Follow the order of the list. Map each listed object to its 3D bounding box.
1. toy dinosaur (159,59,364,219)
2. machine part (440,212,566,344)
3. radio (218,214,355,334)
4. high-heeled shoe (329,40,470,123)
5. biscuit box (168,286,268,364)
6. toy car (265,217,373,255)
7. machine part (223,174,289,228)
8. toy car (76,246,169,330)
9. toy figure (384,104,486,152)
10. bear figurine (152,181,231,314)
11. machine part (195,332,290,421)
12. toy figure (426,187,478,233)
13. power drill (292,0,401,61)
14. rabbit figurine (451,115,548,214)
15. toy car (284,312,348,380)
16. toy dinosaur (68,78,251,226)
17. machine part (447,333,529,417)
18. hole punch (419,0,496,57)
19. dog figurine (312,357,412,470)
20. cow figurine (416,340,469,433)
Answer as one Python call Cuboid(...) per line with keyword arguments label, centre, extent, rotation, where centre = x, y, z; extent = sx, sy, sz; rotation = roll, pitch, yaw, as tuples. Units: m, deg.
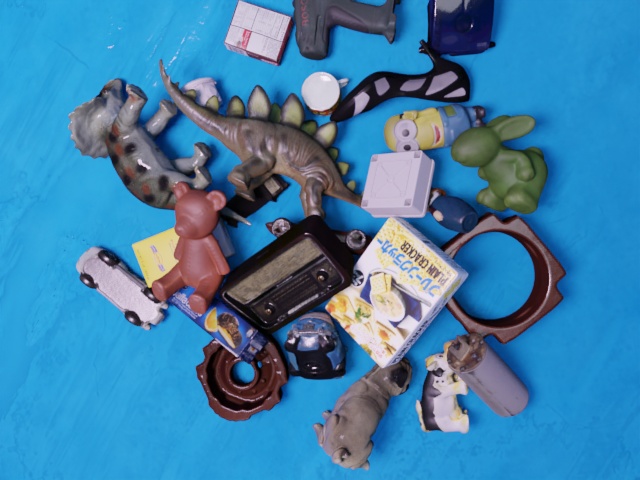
Cuboid(label="toy dinosaur", centre=(-0.092, -0.167, 0.975), extent=(0.471, 0.105, 0.198), rotation=(24, 77, -13))
Cuboid(label="machine part", centre=(0.314, 0.067, 0.971), extent=(0.201, 0.087, 0.201), rotation=(-40, 87, 6))
Cuboid(label="radio", centre=(-0.056, 0.067, 0.957), extent=(0.229, 0.073, 0.131), rotation=(-33, 111, 28))
Cuboid(label="high-heeled shoe", centre=(0.151, -0.253, 0.992), extent=(0.249, 0.086, 0.145), rotation=(-36, 108, 10))
Cuboid(label="biscuit box", centre=(-0.193, 0.144, 0.993), extent=(0.203, 0.062, 0.059), rotation=(31, 77, 26))
Cuboid(label="toy car", centre=(-0.002, -0.003, 0.995), extent=(0.202, 0.089, 0.053), rotation=(8, 88, 4))
Cuboid(label="machine part", centre=(-0.133, -0.084, 1.033), extent=(0.139, 0.039, 0.084), rotation=(-43, 95, 3))
Cuboid(label="toy car", centre=(-0.386, 0.093, 1.050), extent=(0.202, 0.056, 0.073), rotation=(39, 87, 2))
Cuboid(label="toy figure", centre=(0.207, -0.201, 0.980), extent=(0.180, 0.089, 0.082), rotation=(-14, 94, -3))
Cuboid(label="bear figurine", centre=(-0.219, 0.009, 0.926), extent=(0.120, 0.132, 0.195), rotation=(17, 130, 17))
Cuboid(label="machine part", centre=(-0.146, 0.252, 1.030), extent=(0.179, 0.056, 0.179), rotation=(0, 90, 5))
Cuboid(label="toy figure", centre=(0.213, -0.062, 0.967), extent=(0.064, 0.155, 0.057), rotation=(11, 108, -39))
Cuboid(label="power drill", centre=(0.049, -0.448, 0.990), extent=(0.207, 0.086, 0.231), rotation=(7, 93, 1))
Cuboid(label="rabbit figurine", centre=(0.312, -0.143, 0.927), extent=(0.170, 0.121, 0.159), rotation=(29, 94, -21))
Cuboid(label="toy car", centre=(-0.009, 0.186, 0.989), extent=(0.109, 0.161, 0.103), rotation=(-4, 46, 11))
Cuboid(label="toy dinosaur", centre=(-0.316, -0.141, 1.000), extent=(0.192, 0.131, 0.405), rotation=(-36, 88, 24))
Cuboid(label="machine part", centre=(0.297, 0.238, 0.942), extent=(0.079, 0.079, 0.243), rotation=(-44, 119, 4))
Cuboid(label="hole punch", centre=(0.253, -0.396, 0.969), extent=(0.142, 0.092, 0.115), rotation=(-3, 95, 1))
Cuboid(label="dog figurine", centre=(0.088, 0.295, 0.957), extent=(0.121, 0.172, 0.190), rotation=(35, 101, -7))
Cuboid(label="cow figurine", centre=(0.223, 0.270, 0.994), extent=(0.098, 0.068, 0.167), rotation=(-6, 89, 11))
